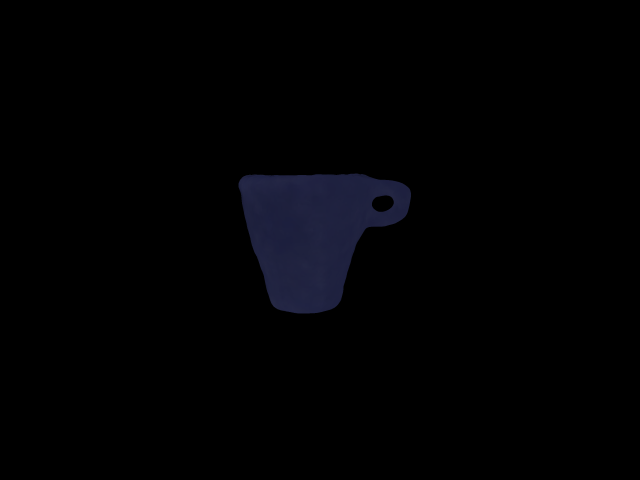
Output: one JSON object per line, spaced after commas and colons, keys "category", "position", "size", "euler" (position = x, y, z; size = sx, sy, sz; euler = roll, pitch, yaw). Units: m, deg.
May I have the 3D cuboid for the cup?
{"category": "cup", "position": [0.004, 0.001, 0.400], "size": [0.117, 0.095, 0.091], "euler": [0, 7, 0]}
